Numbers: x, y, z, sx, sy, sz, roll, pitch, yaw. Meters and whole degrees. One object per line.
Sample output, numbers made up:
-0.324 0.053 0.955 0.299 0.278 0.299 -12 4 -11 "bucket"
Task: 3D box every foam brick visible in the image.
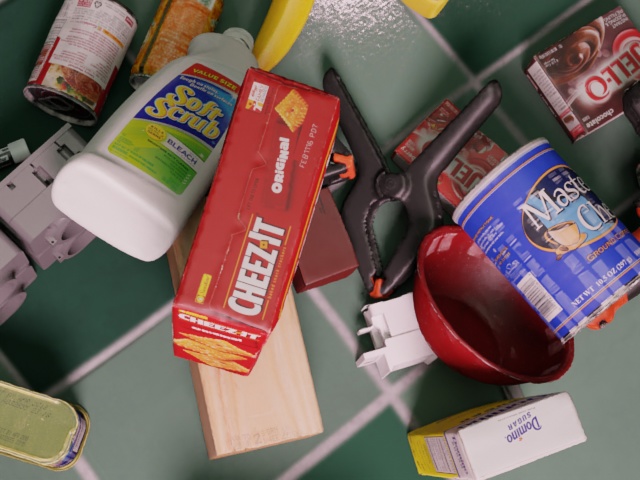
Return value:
-0.006 0.001 0.938 0.053 0.051 0.078 -18 80 -13 "foam brick"

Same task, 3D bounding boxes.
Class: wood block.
-0.068 0.071 0.892 0.090 0.091 0.206 -11 78 -11 "wood block"

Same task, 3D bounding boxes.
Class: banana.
-0.026 -0.245 0.965 0.069 0.198 0.037 -12 34 -38 "banana"

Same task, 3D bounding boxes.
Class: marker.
-0.311 -0.058 0.927 0.121 0.020 0.020 -23 81 -13 "marker"

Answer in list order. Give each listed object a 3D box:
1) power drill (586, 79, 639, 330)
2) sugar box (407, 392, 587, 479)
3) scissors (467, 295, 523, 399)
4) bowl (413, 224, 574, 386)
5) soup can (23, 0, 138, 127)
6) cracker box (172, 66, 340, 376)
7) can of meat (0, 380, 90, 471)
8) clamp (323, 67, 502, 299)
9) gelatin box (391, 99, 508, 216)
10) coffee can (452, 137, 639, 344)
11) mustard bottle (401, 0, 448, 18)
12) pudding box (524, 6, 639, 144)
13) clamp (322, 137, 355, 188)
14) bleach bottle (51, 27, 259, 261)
0.276 -0.024 0.947 0.188 0.057 0.184 -37 79 10 "power drill"
0.135 0.157 0.854 0.093 0.176 0.048 -18 79 -11 "sugar box"
0.165 0.075 0.962 0.096 0.016 0.202 -36 84 -14 "scissors"
0.134 0.065 0.899 0.162 0.055 0.162 24 39 -21 "bowl"
-0.210 -0.161 0.941 0.068 0.068 0.102 20 74 -3 "soup can"
-0.050 0.000 0.752 0.072 0.214 0.164 17 74 -4 "cracker box"
-0.239 0.146 0.854 0.102 0.084 0.057 18 75 -3 "can of meat"
0.059 -0.055 0.950 0.165 0.036 0.210 15 92 22 "clamp"
0.122 -0.074 0.984 0.089 0.030 0.073 44 76 5 "gelatin box"
0.193 0.000 0.883 0.102 0.103 0.140 -36 76 -14 "coffee can"
0.054 -0.300 1.016 0.191 0.058 0.096 34 74 1 "mustard bottle"
0.265 -0.158 1.020 0.113 0.039 0.090 -32 82 -14 "pudding box"
-0.050 -0.093 0.950 0.171 0.039 0.120 6 79 7 "clamp"
-0.116 -0.100 0.870 0.102 0.068 0.250 34 46 -11 "bleach bottle"
